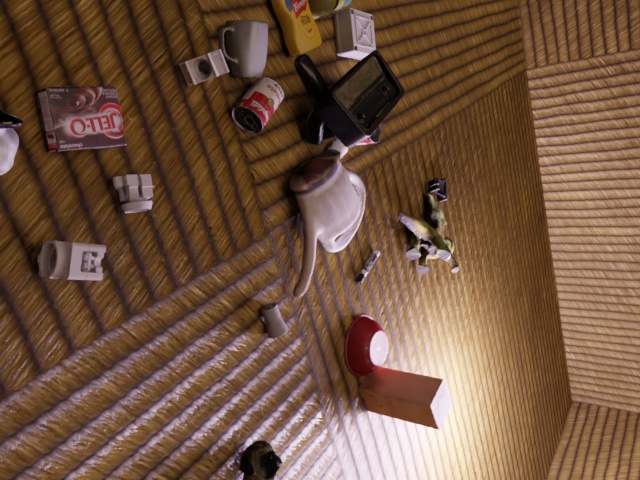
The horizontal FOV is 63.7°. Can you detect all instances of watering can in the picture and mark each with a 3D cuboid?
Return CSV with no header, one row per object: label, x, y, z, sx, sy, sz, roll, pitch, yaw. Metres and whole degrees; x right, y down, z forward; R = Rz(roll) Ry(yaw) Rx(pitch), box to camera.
watering can,0.003,-0.058,1.151,0.355,0.104,0.220,-53,127,-38

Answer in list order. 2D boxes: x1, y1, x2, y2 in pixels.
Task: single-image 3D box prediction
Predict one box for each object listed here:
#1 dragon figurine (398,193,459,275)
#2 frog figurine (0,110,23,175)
dragon figurine,0.339,-0.040,1.608,0.403,0.121,0.249,52,34,-40
frog figurine,-0.442,-0.093,0.616,0.138,0.124,0.157,-19,140,-59
